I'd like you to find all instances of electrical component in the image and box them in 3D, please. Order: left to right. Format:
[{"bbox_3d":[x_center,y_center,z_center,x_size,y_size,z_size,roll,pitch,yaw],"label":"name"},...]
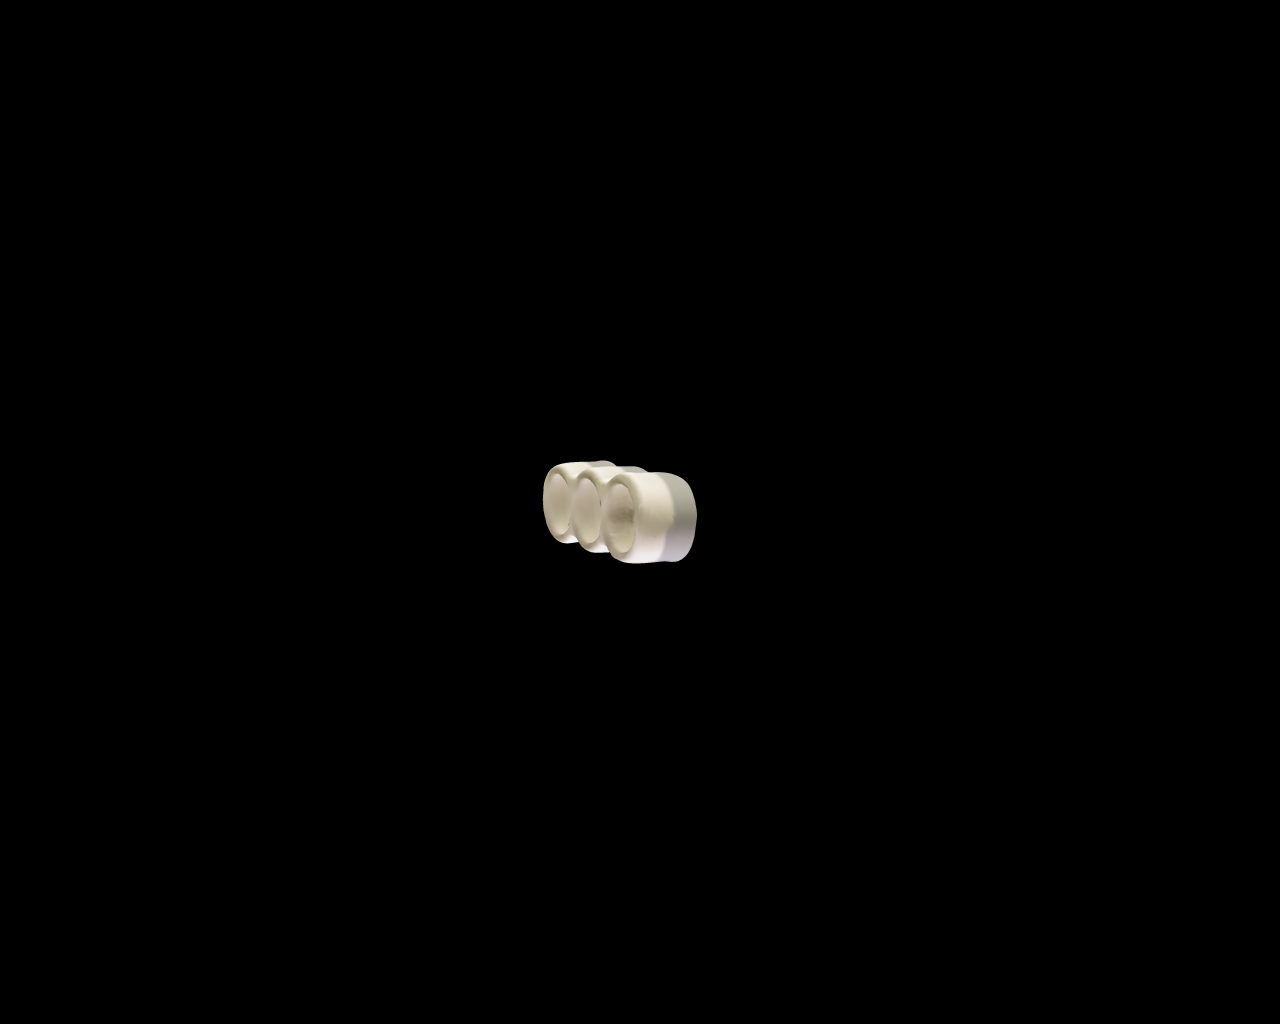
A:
[{"bbox_3d":[0.001,-0.003,0.650,0.074,0.052,0.138,-4,8,-27],"label":"electrical component"}]
